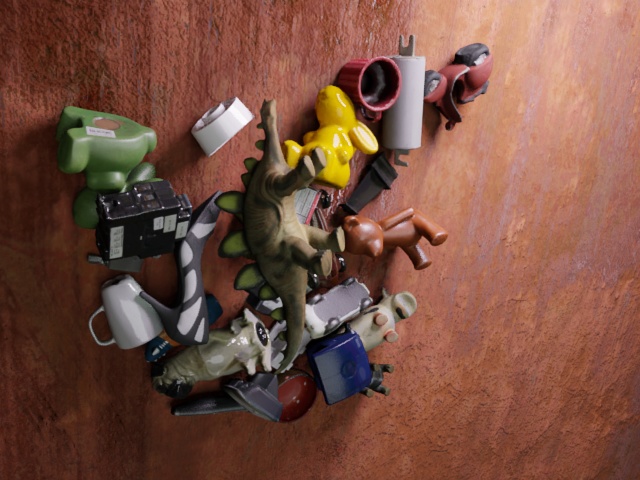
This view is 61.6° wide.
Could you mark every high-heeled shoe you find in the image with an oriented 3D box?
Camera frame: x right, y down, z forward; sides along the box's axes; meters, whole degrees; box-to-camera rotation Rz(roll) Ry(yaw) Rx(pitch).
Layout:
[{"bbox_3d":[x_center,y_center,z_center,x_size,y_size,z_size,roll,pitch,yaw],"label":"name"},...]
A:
[{"bbox_3d":[-0.190,0.050,0.898,0.145,0.086,0.248,39,75,-24],"label":"high-heeled shoe"}]

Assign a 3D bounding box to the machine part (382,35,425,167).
[{"bbox_3d":[0.157,-0.260,1.021,0.079,0.079,0.243,-13,115,-27],"label":"machine part"}]

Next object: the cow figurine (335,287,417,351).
[{"bbox_3d":[0.120,0.175,1.144,0.195,0.127,0.085,-33,102,1],"label":"cow figurine"}]

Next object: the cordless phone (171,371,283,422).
[{"bbox_3d":[-0.175,0.300,0.992,0.184,0.146,0.088,-2,82,-25],"label":"cordless phone"}]

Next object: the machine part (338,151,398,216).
[{"bbox_3d":[0.097,-0.104,1.067,0.139,0.039,0.084,-46,130,-10],"label":"machine part"}]

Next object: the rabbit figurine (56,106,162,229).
[{"bbox_3d":[-0.314,-0.096,0.798,0.159,0.121,0.170,-4,128,-37],"label":"rabbit figurine"}]

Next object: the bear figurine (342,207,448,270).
[{"bbox_3d":[0.134,0.000,1.075,0.196,0.132,0.120,-14,144,-33],"label":"bear figurine"}]

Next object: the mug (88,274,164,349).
[{"bbox_3d":[-0.324,0.116,0.877,0.109,0.081,0.107,-22,108,-15],"label":"mug"}]

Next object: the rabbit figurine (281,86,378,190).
[{"bbox_3d":[0.027,-0.181,0.952,0.162,0.122,0.173,9,89,-36],"label":"rabbit figurine"}]

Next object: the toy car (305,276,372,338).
[{"bbox_3d":[0.033,0.130,1.062,0.202,0.073,0.056,-22,160,-50],"label":"toy car"}]

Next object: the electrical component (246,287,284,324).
[{"bbox_3d":[-0.102,0.102,1.017,0.119,0.048,0.075,33,90,-35],"label":"electrical component"}]

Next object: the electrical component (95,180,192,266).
[{"bbox_3d":[-0.257,-0.026,0.790,0.134,0.058,0.114,-13,149,-33],"label":"electrical component"}]

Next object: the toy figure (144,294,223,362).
[{"bbox_3d":[-0.244,0.154,0.944,0.154,0.058,0.064,-34,144,-20],"label":"toy figure"}]

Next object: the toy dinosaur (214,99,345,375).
[{"bbox_3d":[-0.064,0.008,0.886,0.105,0.199,0.470,-25,108,-62],"label":"toy dinosaur"}]

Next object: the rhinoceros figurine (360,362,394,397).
[{"bbox_3d":[0.079,0.292,1.166,0.190,0.112,0.073,18,82,-46],"label":"rhinoceros figurine"}]

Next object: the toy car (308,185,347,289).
[{"bbox_3d":[-0.002,-0.003,1.016,0.089,0.053,0.202,-25,112,-34],"label":"toy car"}]

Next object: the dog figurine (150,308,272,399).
[{"bbox_3d":[-0.199,0.214,0.991,0.191,0.121,0.172,-23,165,15],"label":"dog figurine"}]

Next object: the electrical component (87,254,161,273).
[{"bbox_3d":[-0.310,0.015,0.861,0.102,0.045,0.078,18,96,-34],"label":"electrical component"}]

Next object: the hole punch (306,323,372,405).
[{"bbox_3d":[0.040,0.246,1.048,0.116,0.092,0.142,-18,95,-2],"label":"hole punch"}]

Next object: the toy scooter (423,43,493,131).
[{"bbox_3d":[0.279,-0.301,1.081,0.184,0.075,0.135,-33,121,-13],"label":"toy scooter"}]
